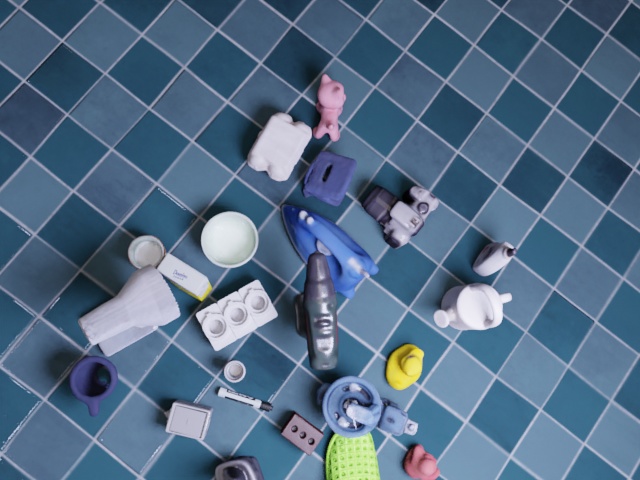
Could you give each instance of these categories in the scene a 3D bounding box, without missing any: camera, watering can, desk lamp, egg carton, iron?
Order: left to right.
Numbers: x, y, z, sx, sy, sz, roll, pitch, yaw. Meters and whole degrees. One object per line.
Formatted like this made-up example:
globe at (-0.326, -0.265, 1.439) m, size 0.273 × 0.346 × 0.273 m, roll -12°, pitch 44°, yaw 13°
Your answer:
desk lamp at (-0.376, 0.146, 1.131) m, size 0.203 × 0.213 × 0.118 m, roll -31°, pitch 86°, yaw -10°
egg carton at (-0.092, -0.211, 1.289) m, size 0.107 × 0.069 × 0.150 m, roll 28°, pitch 80°, yaw -1°
iron at (0.011, 0.004, 1.231) m, size 0.258 × 0.141 × 0.119 m, roll 44°, pitch 80°, yaw 2°
camera at (0.174, -0.073, 1.281) m, size 0.137 × 0.100 × 0.143 m, roll 39°, pitch 80°, yaw 1°
watering can at (0.328, 0.146, 1.217) m, size 0.173 × 0.194 × 0.101 m, roll -38°, pitch 87°, yaw -10°

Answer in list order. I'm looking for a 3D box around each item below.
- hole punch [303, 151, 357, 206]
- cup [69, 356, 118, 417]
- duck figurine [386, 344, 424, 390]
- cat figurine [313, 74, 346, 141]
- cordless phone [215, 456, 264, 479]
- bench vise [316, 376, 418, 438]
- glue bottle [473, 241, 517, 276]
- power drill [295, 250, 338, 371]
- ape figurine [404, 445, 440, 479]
hole punch at (0.020, -0.139, 1.279) m, size 0.101 × 0.091 × 0.109 m, roll 23°, pitch 80°, yaw -2°
cup at (-0.448, 0.293, 1.161) m, size 0.092 × 0.095 × 0.118 m, roll -4°, pitch 82°, yaw -6°
duck figurine at (0.189, 0.276, 1.237) m, size 0.077 × 0.086 × 0.105 m, roll 33°, pitch 80°, yaw 0°
cat figurine at (0.024, -0.301, 1.291) m, size 0.067 × 0.117 × 0.128 m, roll 4°, pitch 81°, yaw -5°
cordless phone at (-0.149, 0.507, 1.115) m, size 0.094 × 0.185 × 0.147 m, roll -25°, pitch 85°, yaw -9°
bench vise at (0.102, 0.338, 1.151) m, size 0.207 × 0.219 × 0.121 m, roll 3°, pitch 81°, yaw -5°
glue bottle at (0.391, 0.035, 1.251) m, size 0.037 × 0.173 × 0.078 m, roll 33°, pitch 80°, yaw 0°
power drill at (-0.006, 0.147, 1.174) m, size 0.075 × 0.208 × 0.230 m, roll -5°, pitch 82°, yaw -6°
ape figurine at (0.219, 0.475, 1.207) m, size 0.076 × 0.092 × 0.078 m, roll -15°, pitch 83°, yaw -8°
